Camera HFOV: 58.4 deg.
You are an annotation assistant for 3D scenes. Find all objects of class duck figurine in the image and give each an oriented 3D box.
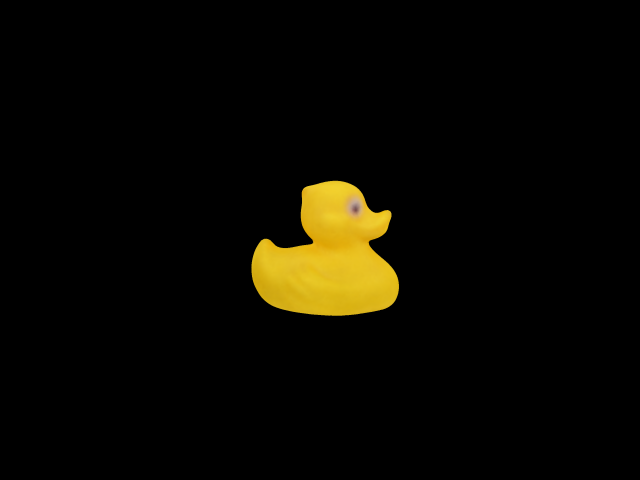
[{"bbox_3d":[0.004,0.001,0.400,0.104,0.086,0.077,1,15,5],"label":"duck figurine"}]
